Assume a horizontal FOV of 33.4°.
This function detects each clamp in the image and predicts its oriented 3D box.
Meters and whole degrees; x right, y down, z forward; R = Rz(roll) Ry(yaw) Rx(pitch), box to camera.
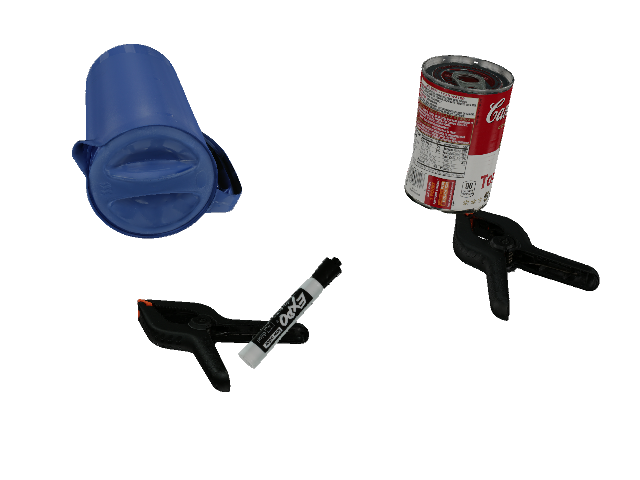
[{"bbox_3d":[-0.141,0.114,1.258,0.210,0.036,0.164,14,24,24],"label":"clamp"},{"bbox_3d":[0.198,0.015,1.084,0.120,0.039,0.171,-6,37,-18],"label":"clamp"}]

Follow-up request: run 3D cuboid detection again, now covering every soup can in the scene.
[{"bbox_3d":[0.102,-0.079,0.803,0.068,0.102,0.068,5,29,-3],"label":"soup can"}]

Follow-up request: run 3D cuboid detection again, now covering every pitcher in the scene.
[{"bbox_3d":[-0.186,-0.116,1.168,0.145,0.149,0.243,-22,37,-1],"label":"pitcher"}]

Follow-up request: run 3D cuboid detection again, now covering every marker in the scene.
[{"bbox_3d":[-0.024,0.060,0.922,0.020,0.121,0.020,39,-16,14],"label":"marker"}]
